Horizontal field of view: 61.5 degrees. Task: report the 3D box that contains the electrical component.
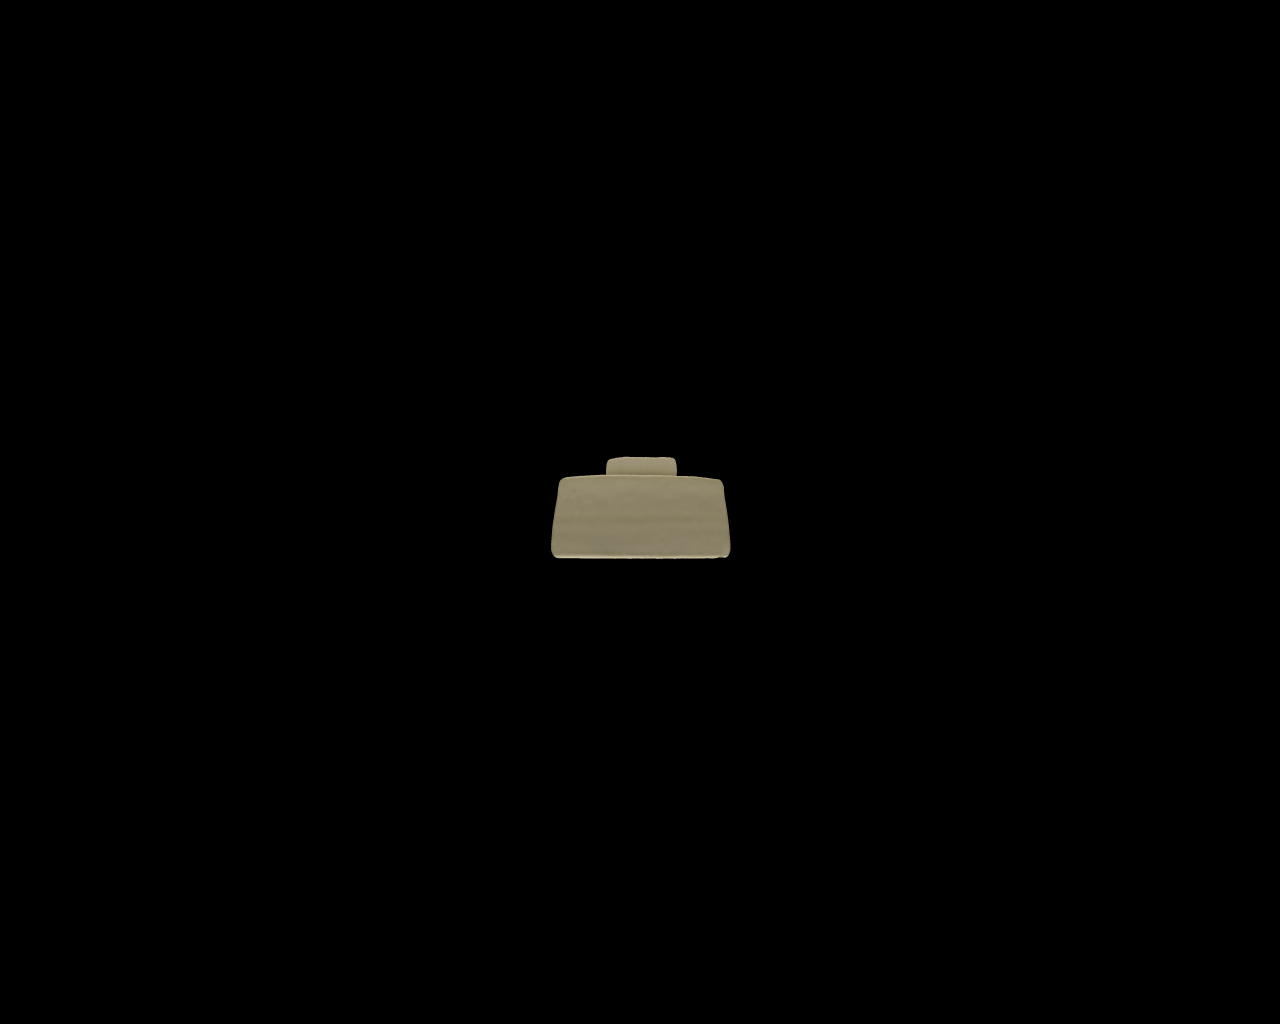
[{"bbox_3d":[0.001,-0.003,0.650,0.108,0.060,0.108,0,-2,0],"label":"electrical component"}]
